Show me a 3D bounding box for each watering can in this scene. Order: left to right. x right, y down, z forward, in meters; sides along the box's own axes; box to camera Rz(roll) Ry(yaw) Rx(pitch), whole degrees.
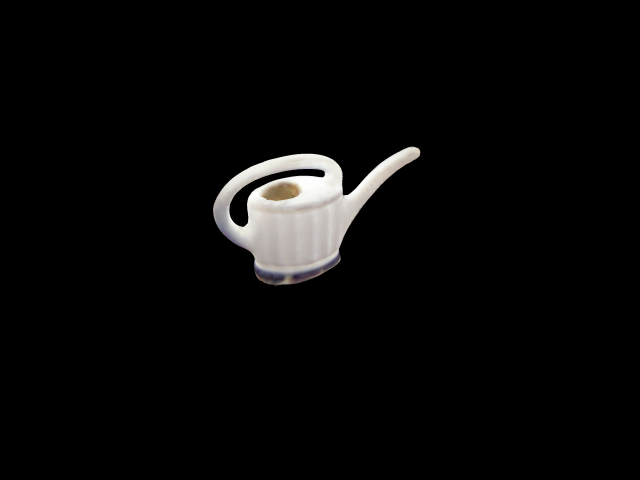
[{"bbox_3d":[0.003,-0.043,0.850,0.349,0.219,0.106,-11,36,-15],"label":"watering can"}]
